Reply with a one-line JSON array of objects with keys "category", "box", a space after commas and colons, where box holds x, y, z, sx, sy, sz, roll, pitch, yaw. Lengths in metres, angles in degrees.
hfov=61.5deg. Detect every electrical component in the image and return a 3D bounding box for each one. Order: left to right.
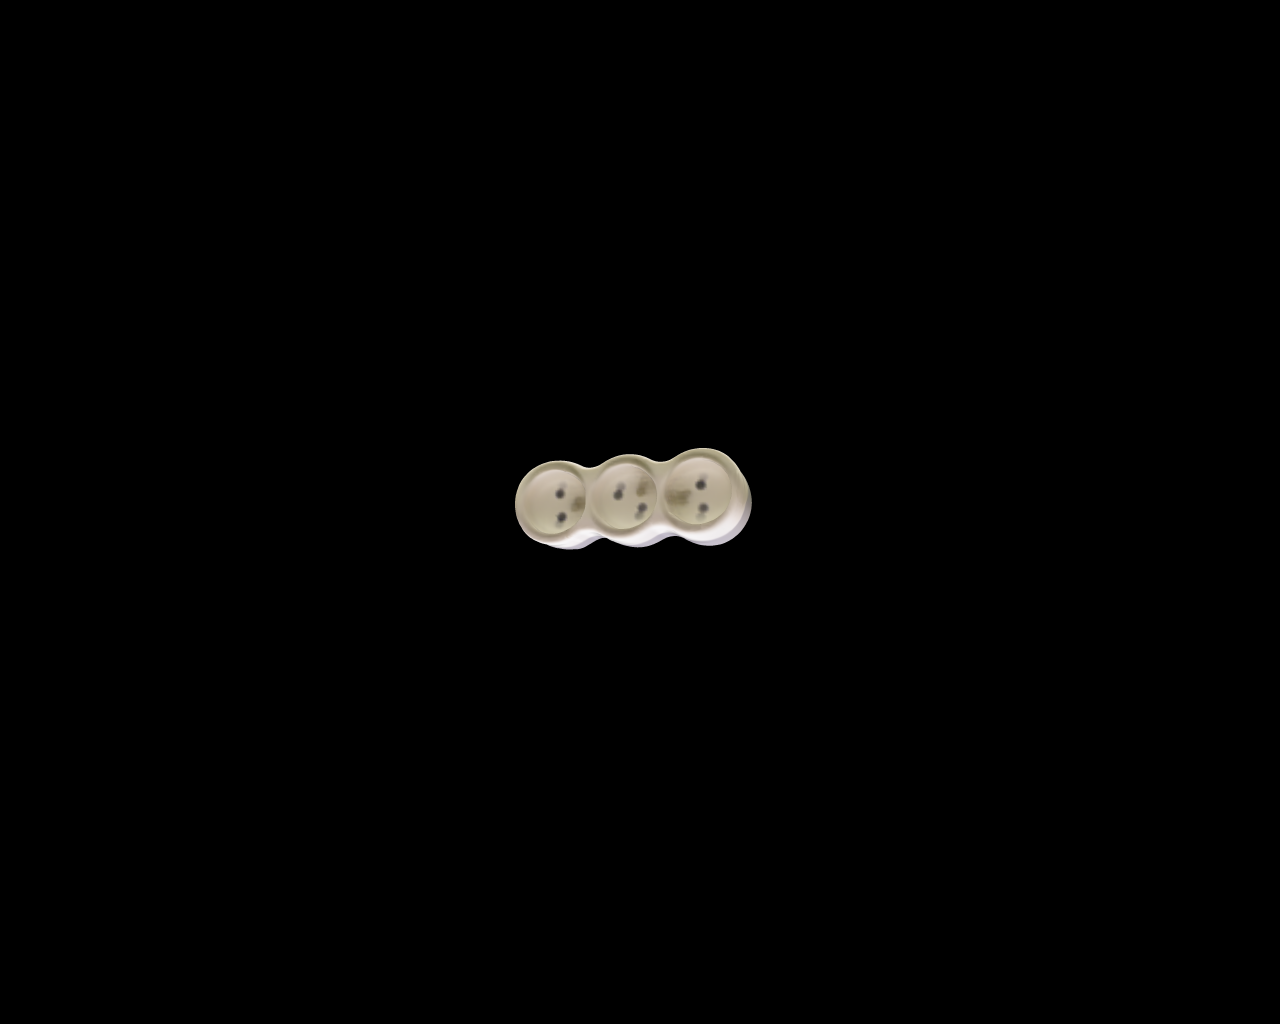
[{"category": "electrical component", "box": [0.001, -0.003, 0.650, 0.138, 0.052, 0.073, -3, -11, 16]}]
